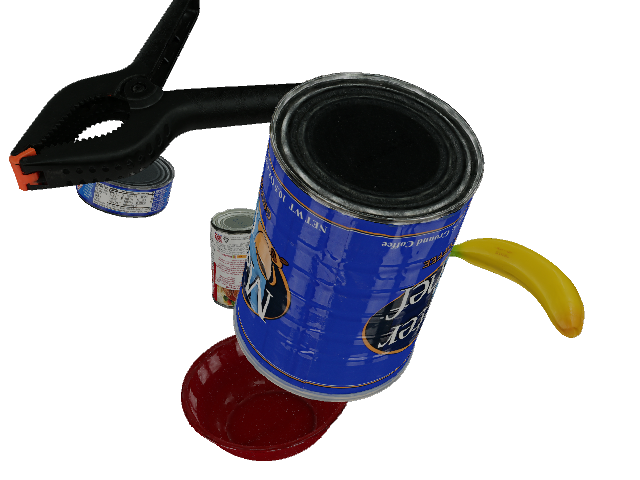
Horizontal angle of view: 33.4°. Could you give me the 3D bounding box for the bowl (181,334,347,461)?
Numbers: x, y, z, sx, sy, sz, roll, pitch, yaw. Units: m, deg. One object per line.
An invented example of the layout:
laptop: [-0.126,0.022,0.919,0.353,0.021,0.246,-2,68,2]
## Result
bowl: [-0.049,0.157,1.020,0.162,0.055,0.162,-4,37,3]

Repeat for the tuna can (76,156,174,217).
tuna can: [-0.177,-0.055,0.968,0.086,0.034,0.086,13,27,-7]

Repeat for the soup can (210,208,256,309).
soup can: [-0.096,0.021,1.261,0.068,0.102,0.068,1,25,0]

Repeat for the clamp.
clamp: [-0.113,-0.091,0.737,0.165,0.036,0.209,34,58,30]

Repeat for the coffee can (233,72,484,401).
coffee can: [0.015,0.001,0.545,0.102,0.103,0.140,0,-42,-14]

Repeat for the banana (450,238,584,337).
banana: [0.202,0.039,1.054,0.069,0.037,0.198,-33,36,-19]
